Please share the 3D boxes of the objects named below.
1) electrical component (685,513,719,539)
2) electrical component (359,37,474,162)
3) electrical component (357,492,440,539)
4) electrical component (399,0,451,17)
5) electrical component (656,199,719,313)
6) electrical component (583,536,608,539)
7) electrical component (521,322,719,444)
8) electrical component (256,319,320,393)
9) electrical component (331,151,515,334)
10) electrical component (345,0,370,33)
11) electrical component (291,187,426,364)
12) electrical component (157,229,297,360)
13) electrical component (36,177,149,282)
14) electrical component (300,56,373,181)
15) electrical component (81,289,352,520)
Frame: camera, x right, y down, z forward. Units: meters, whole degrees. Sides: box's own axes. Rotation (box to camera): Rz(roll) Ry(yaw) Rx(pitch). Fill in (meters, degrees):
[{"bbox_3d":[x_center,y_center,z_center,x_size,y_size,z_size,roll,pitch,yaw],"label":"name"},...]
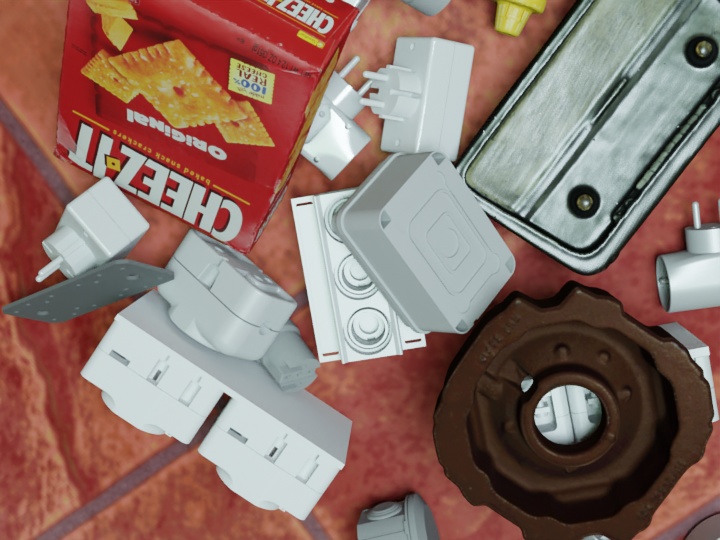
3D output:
[{"bbox_3d":[0.291,0.234,0.813,0.099,0.064,0.099,0,98,2],"label":"electrical component"},{"bbox_3d":[0.032,-0.124,0.763,0.076,0.047,0.083,4,98,-33],"label":"electrical component"},{"bbox_3d":[0.033,0.213,0.814,0.051,0.080,0.080,-15,97,9],"label":"electrical component"},{"bbox_3d":[0.075,-0.231,0.712,0.074,0.052,0.138,24,95,-24],"label":"electrical component"},{"bbox_3d":[0.259,-0.012,0.789,0.077,0.044,0.079,-8,98,3],"label":"electrical component"},{"bbox_3d":[0.218,0.279,0.802,0.060,0.105,0.186,-41,95,7],"label":"electrical component"},{"bbox_3d":[0.173,0.090,0.784,0.150,0.089,0.061,-11,98,4],"label":"electrical component"},{"bbox_3d":[-0.056,0.064,0.806,0.040,0.040,0.046,-47,54,8],"label":"electrical component"},{"bbox_3d":[0.044,-0.018,0.740,0.078,0.057,0.113,-49,117,-26],"label":"electrical component"},{"bbox_3d":[-0.014,-0.215,0.762,0.061,0.061,0.096,36,98,-3],"label":"electrical component"},{"bbox_3d":[0.000,0.000,0.792,0.079,0.063,0.121,-9,98,4],"label":"electrical component"},{"bbox_3d":[-0.101,0.021,0.787,0.095,0.054,0.059,39,100,33],"label":"electrical component"},{"bbox_3d":[-0.202,-0.017,0.775,0.076,0.083,0.047,-42,95,-25],"label":"electrical component"},{"bbox_3d":[-0.021,-0.120,0.785,0.077,0.043,0.079,44,98,-4],"label":"electrical component"},{"bbox_3d":[-0.102,0.098,0.789,0.186,0.105,0.060,34,98,-3],"label":"electrical component"}]
